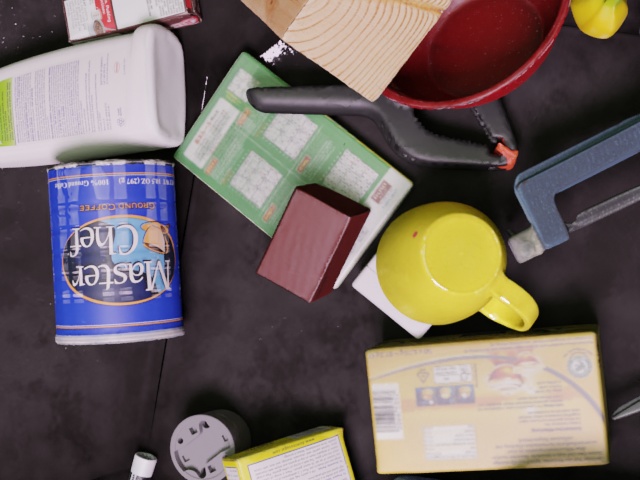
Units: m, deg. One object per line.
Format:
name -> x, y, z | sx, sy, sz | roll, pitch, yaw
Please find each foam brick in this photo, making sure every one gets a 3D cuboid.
foam brick -> -0.005, 0.001, 0.825 | 0.051, 0.053, 0.078 | 30, 105, 14

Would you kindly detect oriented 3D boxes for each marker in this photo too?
marker -> -0.163, 0.239, 0.902 | 0.020, 0.020, 0.121 | 18, 95, 15

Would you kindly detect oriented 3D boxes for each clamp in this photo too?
clamp -> 0.057, -0.113, 0.823 | 0.210, 0.036, 0.164 | 44, 92, 10

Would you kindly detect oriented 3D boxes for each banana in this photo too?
banana -> 0.203, -0.191, 0.735 | 0.037, 0.197, 0.070 | 32, 132, -10

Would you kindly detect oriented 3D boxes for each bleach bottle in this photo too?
bleach bottle -> -0.239, -0.114, 0.901 | 0.251, 0.068, 0.102 | -4, 84, 19

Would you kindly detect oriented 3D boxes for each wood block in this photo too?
wood block -> -0.010, -0.195, 0.763 | 0.090, 0.090, 0.206 | -52, 39, 10

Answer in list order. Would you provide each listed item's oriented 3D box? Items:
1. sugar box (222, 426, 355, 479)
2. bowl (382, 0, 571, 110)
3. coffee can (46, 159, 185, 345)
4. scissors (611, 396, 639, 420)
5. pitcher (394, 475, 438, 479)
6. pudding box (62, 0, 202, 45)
sugar box -> -0.006, 0.240, 0.822 | 0.093, 0.048, 0.176 | -13, 87, -23
bowl -> 0.107, -0.153, 0.759 | 0.162, 0.055, 0.162 | -13, 61, 25
coffee can -> -0.164, 0.010, 0.857 | 0.103, 0.102, 0.140 | -4, 89, 16
scissors -> 0.297, 0.063, 0.752 | 0.202, 0.016, 0.096 | -17, 51, 23
pitcher -> 0.158, 0.233, 0.744 | 0.243, 0.145, 0.149 | 8, 89, 17
pudding box -> -0.161, -0.215, 0.889 | 0.113, 0.039, 0.090 | -11, 87, 14
